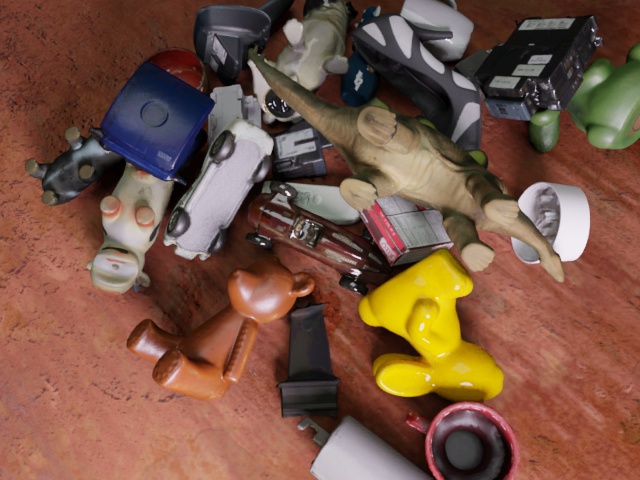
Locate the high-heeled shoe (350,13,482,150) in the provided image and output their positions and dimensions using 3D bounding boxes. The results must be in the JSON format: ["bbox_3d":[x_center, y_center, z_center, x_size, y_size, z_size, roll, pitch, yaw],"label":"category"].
[{"bbox_3d":[0.126,-0.188,0.718,0.145,0.086,0.248,-6,79,-7],"label":"high-heeled shoe"}]

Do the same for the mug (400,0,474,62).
[{"bbox_3d":[0.170,-0.313,0.790,0.107,0.080,0.109,23,67,5],"label":"mug"}]

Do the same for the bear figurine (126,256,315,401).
[{"bbox_3d":[-0.110,0.090,0.643,0.120,0.131,0.196,29,81,47],"label":"bear figurine"}]

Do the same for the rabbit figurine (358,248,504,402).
[{"bbox_3d":[0.131,0.115,0.611,0.162,0.122,0.173,-35,83,-3],"label":"rabbit figurine"}]

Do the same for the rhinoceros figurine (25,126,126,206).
[{"bbox_3d":[-0.316,-0.112,0.761,0.190,0.112,0.073,-30,84,8],"label":"rhinoceros figurine"}]

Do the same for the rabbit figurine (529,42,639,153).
[{"bbox_3d":[0.343,-0.187,0.714,0.159,0.121,0.170,-45,52,-3],"label":"rabbit figurine"}]

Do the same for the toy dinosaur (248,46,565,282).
[{"bbox_3d":[0.086,-0.100,0.626,0.471,0.198,0.105,36,114,3],"label":"toy dinosaur"}]

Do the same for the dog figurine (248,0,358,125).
[{"bbox_3d":[-0.021,-0.271,0.802,0.172,0.121,0.191,-34,24,30],"label":"dog figurine"}]

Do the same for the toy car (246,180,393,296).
[{"bbox_3d":[-0.001,-0.002,0.686,0.202,0.053,0.089,27,86,9],"label":"toy car"}]

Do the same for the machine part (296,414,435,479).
[{"bbox_3d":[0.076,0.269,0.577,0.243,0.079,0.079,32,77,19],"label":"machine part"}]

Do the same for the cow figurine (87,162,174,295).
[{"bbox_3d":[-0.252,-0.015,0.713,0.085,0.127,0.195,15,54,-9],"label":"cow figurine"}]

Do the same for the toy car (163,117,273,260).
[{"bbox_3d":[-0.133,-0.062,0.705,0.201,0.073,0.056,-57,32,11],"label":"toy car"}]

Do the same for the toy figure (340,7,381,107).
[{"bbox_3d":[0.068,-0.271,0.792,0.064,0.057,0.154,5,72,33],"label":"toy figure"}]

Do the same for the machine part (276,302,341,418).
[{"bbox_3d":[-0.015,0.145,0.657,0.084,0.039,0.139,-4,70,12],"label":"machine part"}]

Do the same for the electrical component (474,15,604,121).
[{"bbox_3d":[0.267,-0.213,0.675,0.134,0.058,0.115,-53,37,-7],"label":"electrical component"}]

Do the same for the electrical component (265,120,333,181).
[{"bbox_3d":[-0.014,-0.129,0.755,0.119,0.047,0.075,-16,68,1],"label":"electrical component"}]

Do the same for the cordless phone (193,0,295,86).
[{"bbox_3d":[-0.094,-0.323,0.791,0.184,0.146,0.088,-44,98,-15],"label":"cordless phone"}]

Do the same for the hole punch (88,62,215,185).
[{"bbox_3d":[-0.208,-0.152,0.694,0.142,0.092,0.116,31,54,-5],"label":"hole punch"}]

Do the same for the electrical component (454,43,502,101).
[{"bbox_3d":[0.237,-0.238,0.765,0.102,0.045,0.078,-27,70,-3],"label":"electrical component"}]
